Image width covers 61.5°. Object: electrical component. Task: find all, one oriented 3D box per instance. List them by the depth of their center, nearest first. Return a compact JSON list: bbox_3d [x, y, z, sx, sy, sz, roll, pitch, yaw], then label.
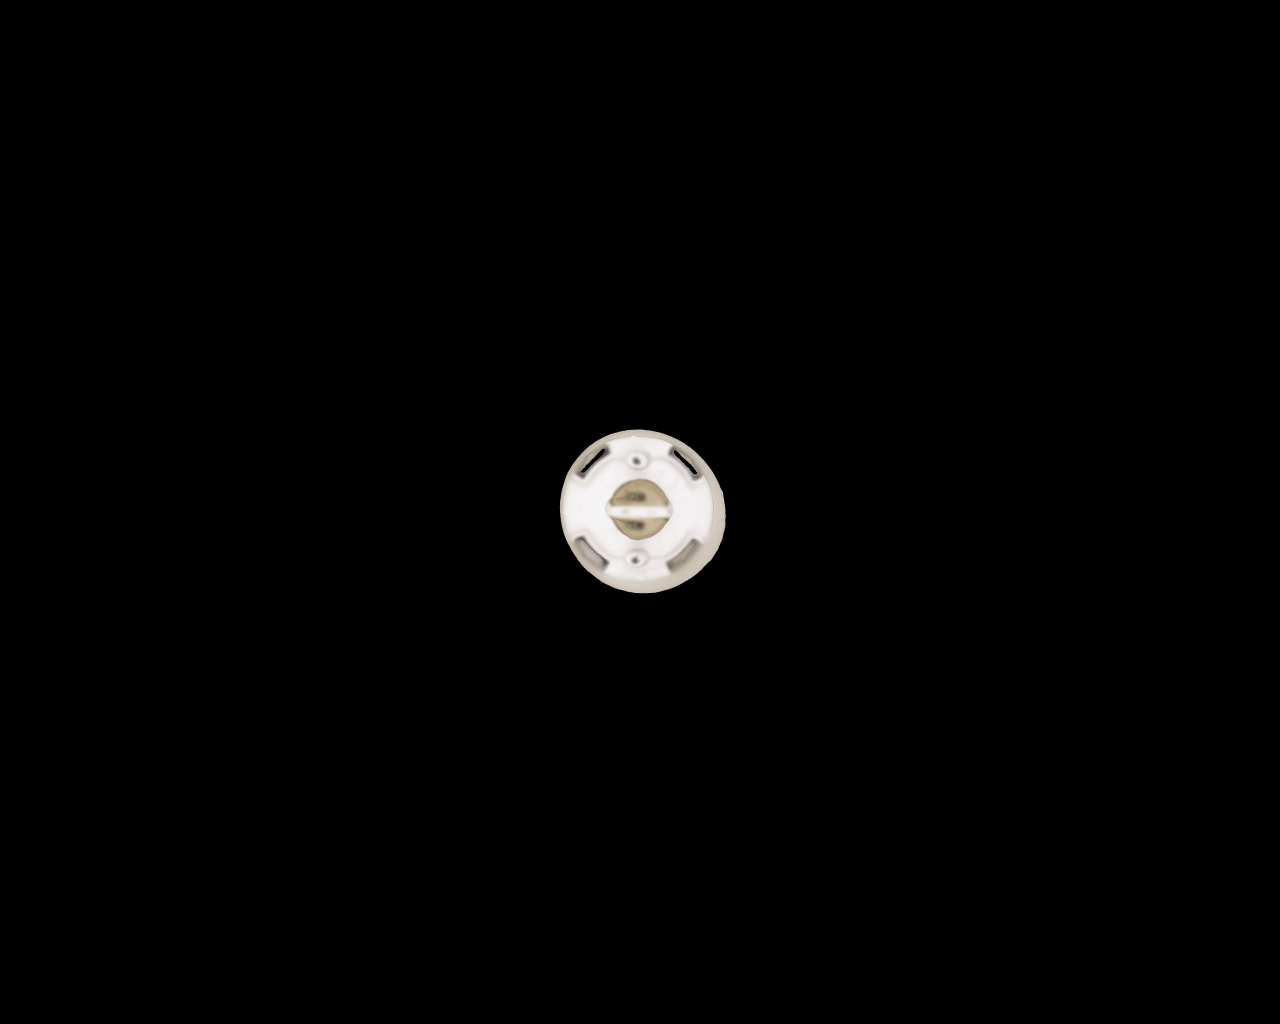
[{"bbox_3d":[0.001,-0.003,0.650,0.099,0.099,0.064,0,9,0],"label":"electrical component"}]
